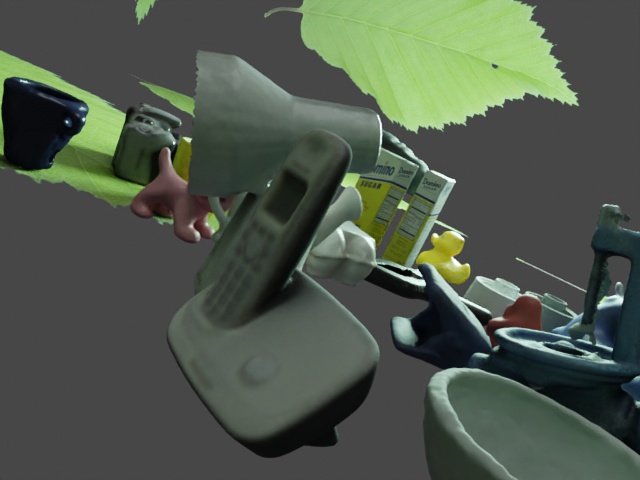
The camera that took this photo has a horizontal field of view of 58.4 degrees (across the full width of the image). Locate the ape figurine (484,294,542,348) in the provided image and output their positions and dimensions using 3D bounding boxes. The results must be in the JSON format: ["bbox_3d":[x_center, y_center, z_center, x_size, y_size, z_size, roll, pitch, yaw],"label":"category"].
[{"bbox_3d":[0.248,0.110,0.716,0.078,0.092,0.076,22,12,-7],"label":"ape figurine"}]

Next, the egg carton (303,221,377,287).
[{"bbox_3d":[0.007,0.003,0.784,0.107,0.069,0.150,16,14,-31],"label":"egg carton"}]

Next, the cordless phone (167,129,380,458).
[{"bbox_3d":[-0.014,0.026,0.365,0.094,0.185,0.147,12,16,-42],"label":"cordless phone"}]

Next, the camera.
[{"bbox_3d":[-0.234,-0.139,0.870,0.137,0.101,0.143,18,13,-24],"label":"camera"}]

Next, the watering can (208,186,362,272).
[{"bbox_3d":[-0.034,-0.049,0.629,0.100,0.194,0.173,31,14,33],"label":"watering can"}]

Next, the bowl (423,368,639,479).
[{"bbox_3d":[0.129,0.153,0.348,0.167,0.075,0.167,22,12,-5],"label":"bowl"}]

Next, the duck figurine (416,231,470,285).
[{"bbox_3d":[0.242,0.028,1.078,0.104,0.086,0.078,32,14,34],"label":"duck figurine"}]

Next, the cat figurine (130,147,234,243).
[{"bbox_3d":[-0.142,-0.063,0.672,0.127,0.118,0.067,26,12,13],"label":"cat figurine"}]

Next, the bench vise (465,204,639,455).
[{"bbox_3d":[0.248,0.095,0.474,0.207,0.220,0.122,27,12,16],"label":"bench vise"}]

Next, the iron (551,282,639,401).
[{"bbox_3d":[0.393,0.149,0.701,0.119,0.141,0.258,22,12,-8],"label":"iron"}]

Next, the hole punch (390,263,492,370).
[{"bbox_3d":[0.138,0.085,0.621,0.101,0.091,0.108,23,12,-2],"label":"hole punch"}]

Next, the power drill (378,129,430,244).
[{"bbox_3d":[0.100,-0.108,1.105,0.228,0.208,0.076,32,15,36],"label":"power drill"}]

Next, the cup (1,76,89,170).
[{"bbox_3d":[-0.318,-0.125,0.662,0.117,0.095,0.092,30,13,27],"label":"cup"}]

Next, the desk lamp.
[{"bbox_3d":[-0.046,-0.039,0.518,0.204,0.213,0.117,20,12,-17],"label":"desk lamp"}]
